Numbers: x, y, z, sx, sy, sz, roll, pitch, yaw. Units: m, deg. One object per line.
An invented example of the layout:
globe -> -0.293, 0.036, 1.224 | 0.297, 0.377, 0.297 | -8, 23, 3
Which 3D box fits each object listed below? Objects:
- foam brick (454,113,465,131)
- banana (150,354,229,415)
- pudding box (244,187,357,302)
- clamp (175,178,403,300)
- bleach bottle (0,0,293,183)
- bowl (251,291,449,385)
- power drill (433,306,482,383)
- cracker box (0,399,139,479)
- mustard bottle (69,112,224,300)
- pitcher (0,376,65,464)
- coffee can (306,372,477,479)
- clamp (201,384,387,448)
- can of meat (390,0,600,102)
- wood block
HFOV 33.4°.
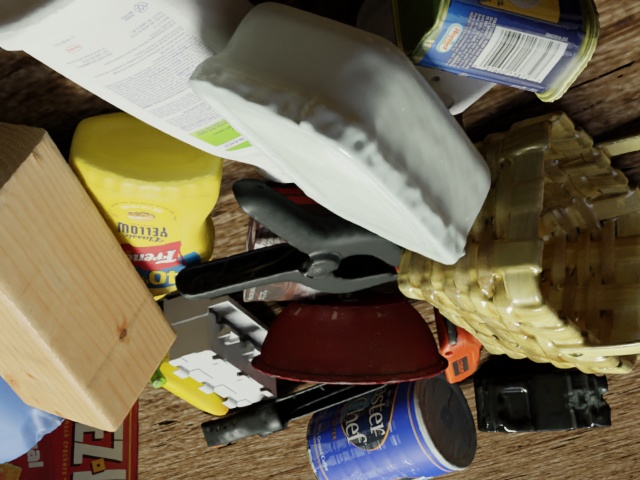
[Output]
foam brick -> 0.062, -0.052, 0.680 | 0.053, 0.078, 0.051 | 0, 150, -9
banana -> -0.134, 0.120, 0.950 | 0.037, 0.070, 0.197 | -36, 161, 2
pudding box -> -0.009, 0.004, 0.801 | 0.090, 0.039, 0.114 | 0, 149, -11
clamp -> -0.005, 0.001, 0.724 | 0.171, 0.039, 0.120 | -3, 152, -22
bleach bottle -> -0.065, -0.092, 0.613 | 0.103, 0.068, 0.250 | -20, 148, 25
bowl -> 0.024, 0.075, 0.867 | 0.162, 0.055, 0.162 | 0, -175, 0
power drill -> 0.199, 0.079, 0.943 | 0.188, 0.057, 0.184 | -12, 151, 7
cracker box -> -0.266, 0.178, 0.931 | 0.213, 0.164, 0.072 | 1, 151, -9
mustard bottle -> -0.121, -0.010, 0.743 | 0.096, 0.058, 0.192 | 6, 148, -6
pitcher -> -0.297, 0.059, 0.780 | 0.149, 0.145, 0.242 | -21, 144, 3
coffee can -> 0.072, 0.199, 1.076 | 0.141, 0.103, 0.102 | -25, 144, 31
clamp -> -0.040, 0.169, 1.049 | 0.164, 0.036, 0.210 | -13, 171, -39
can of meat -> 0.084, -0.126, 0.538 | 0.083, 0.102, 0.058 | 9, 144, -19
wood block -> -0.186, 0.027, 0.698 | 0.090, 0.090, 0.206 | 11, 144, 30
